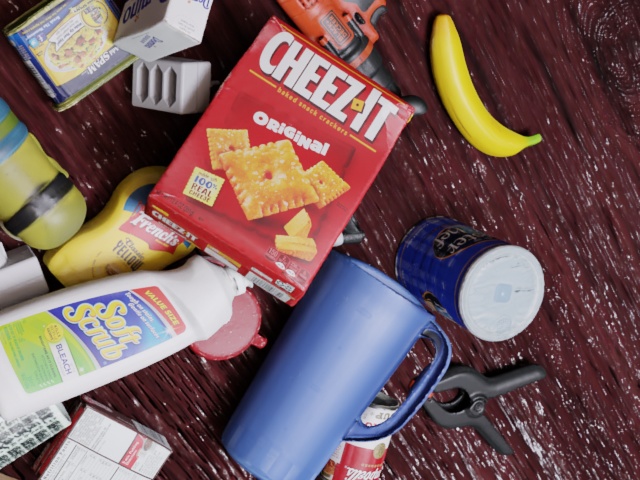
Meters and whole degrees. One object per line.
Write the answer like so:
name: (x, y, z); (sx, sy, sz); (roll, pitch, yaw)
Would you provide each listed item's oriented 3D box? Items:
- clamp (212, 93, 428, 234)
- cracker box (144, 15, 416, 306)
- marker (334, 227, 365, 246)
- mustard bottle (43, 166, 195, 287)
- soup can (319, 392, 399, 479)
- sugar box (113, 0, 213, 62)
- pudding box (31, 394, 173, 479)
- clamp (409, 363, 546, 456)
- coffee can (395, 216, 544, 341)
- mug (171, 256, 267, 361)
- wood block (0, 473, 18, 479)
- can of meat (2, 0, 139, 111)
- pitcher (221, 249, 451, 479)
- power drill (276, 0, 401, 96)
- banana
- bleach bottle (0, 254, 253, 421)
clamp: (-0.014, -0.094, 1.078); (0.209, 0.036, 0.165); (13, 116, -16)
cracker box: (-0.035, -0.073, 0.978); (0.164, 0.072, 0.213); (33, 72, -4)
marker: (-0.007, 0.001, 1.131); (0.121, 0.020, 0.020); (-7, 107, -24)
mustard bottle: (-0.166, -0.014, 1.029); (0.191, 0.058, 0.096); (-45, 115, -9)
soup can: (0.044, 0.221, 1.189); (0.068, 0.069, 0.102); (12, 98, -28)
sugar box: (-0.121, -0.250, 0.933); (0.048, 0.094, 0.176); (26, 71, -34)
pudding box: (-0.220, 0.221, 1.081); (0.113, 0.039, 0.090); (35, 88, -27)
clamp: (0.189, 0.182, 1.263); (0.171, 0.039, 0.120); (24, 93, -29)
coffee can: (0.158, 0.039, 1.150); (0.102, 0.140, 0.103); (-7, 107, -24)
mug: (-0.101, 0.077, 1.071); (0.117, 0.082, 0.093); (38, 86, -29)
wood block: (-0.359, 0.257, 0.994); (0.205, 0.091, 0.090); (30, 91, -29)
can of meat: (-0.220, -0.179, 0.958); (0.102, 0.058, 0.084); (-38, 115, -12)
pitcher: (0.012, 0.144, 1.113); (0.144, 0.149, 0.243); (32, 93, -32)
power drill: (0.069, -0.242, 1.077); (0.187, 0.057, 0.184); (-46, 118, -7)
banana: (0.166, -0.153, 1.163); (0.197, 0.037, 0.069); (47, 68, -29)
bleach bottle: (-0.183, 0.070, 0.968); (0.250, 0.068, 0.102); (-23, 89, -15)
